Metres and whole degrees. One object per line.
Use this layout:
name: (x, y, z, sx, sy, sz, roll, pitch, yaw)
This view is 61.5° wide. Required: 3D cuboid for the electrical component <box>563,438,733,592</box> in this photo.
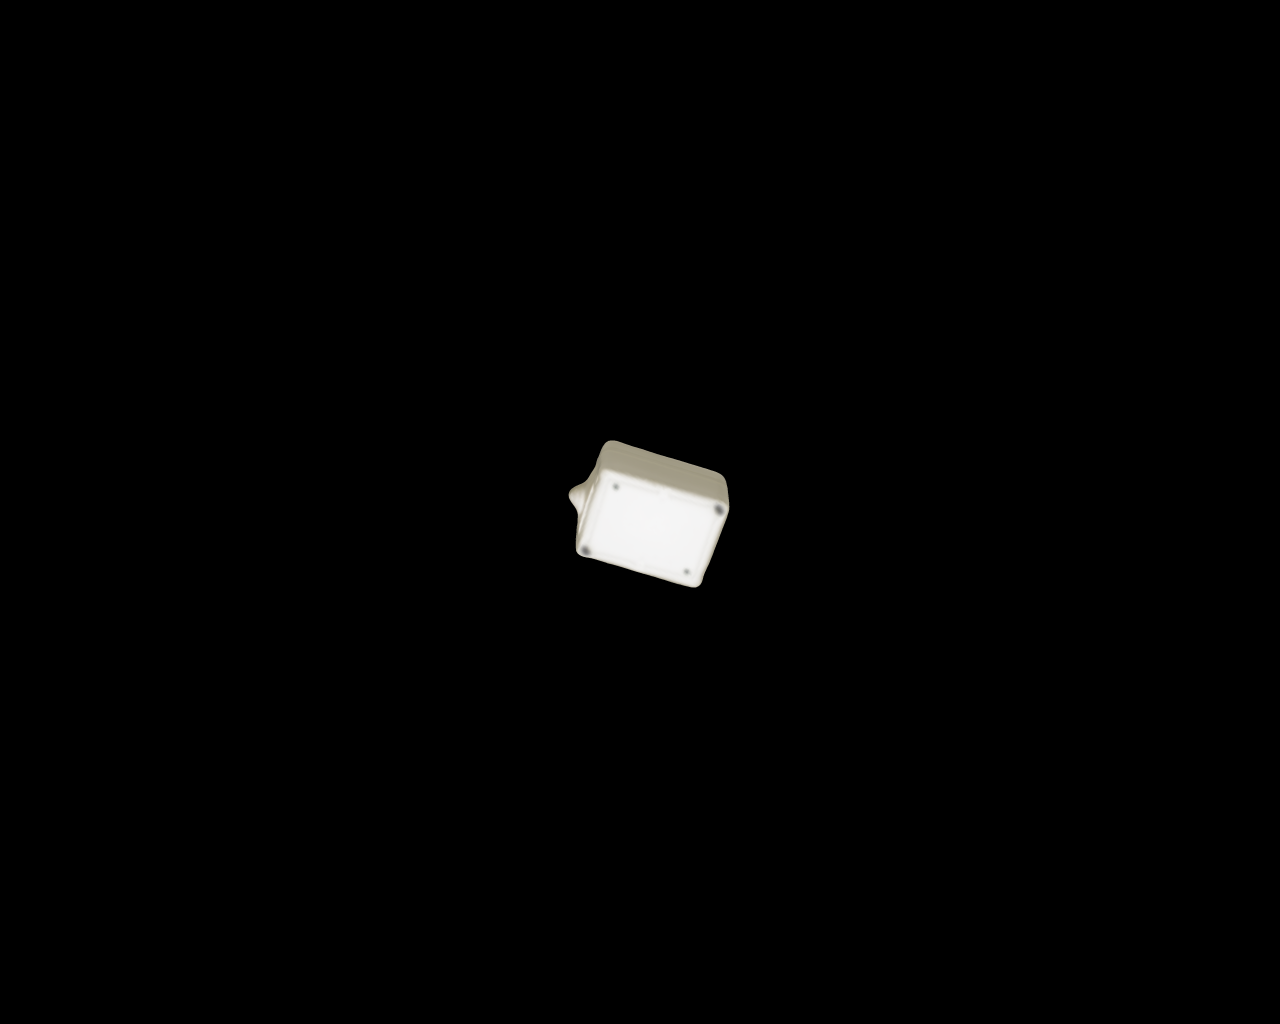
electrical component: (0.001, -0.003, 0.650, 0.096, 0.061, 0.061, 17, 22, -7)
